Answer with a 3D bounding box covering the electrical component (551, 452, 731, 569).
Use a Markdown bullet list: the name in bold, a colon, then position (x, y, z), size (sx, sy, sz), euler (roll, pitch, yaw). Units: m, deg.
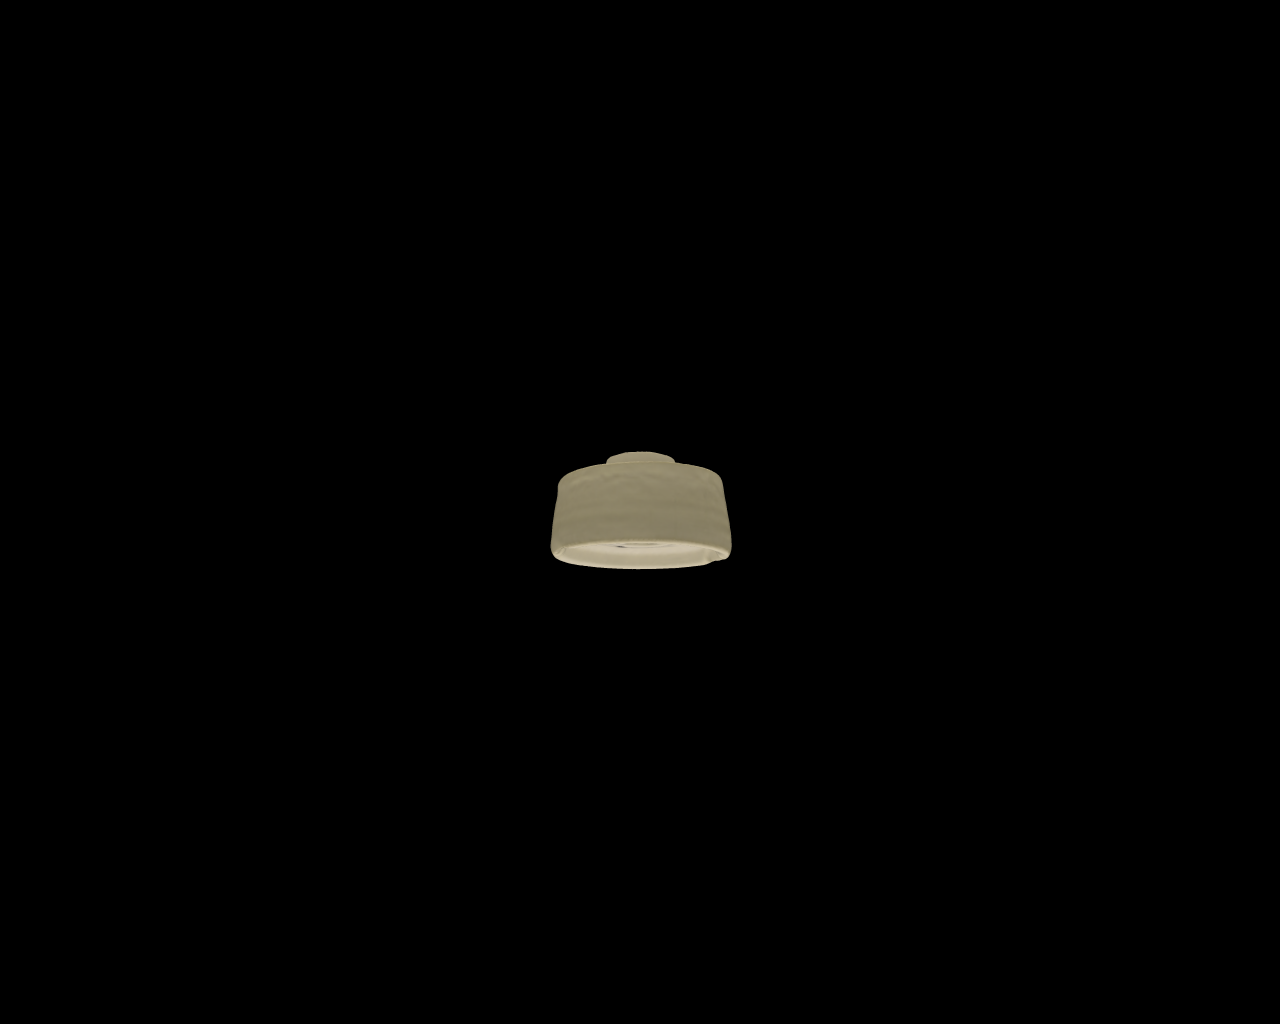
- **electrical component**: position (0.001, -0.003, 0.650), size (0.108, 0.060, 0.108), euler (0, -11, 0)
